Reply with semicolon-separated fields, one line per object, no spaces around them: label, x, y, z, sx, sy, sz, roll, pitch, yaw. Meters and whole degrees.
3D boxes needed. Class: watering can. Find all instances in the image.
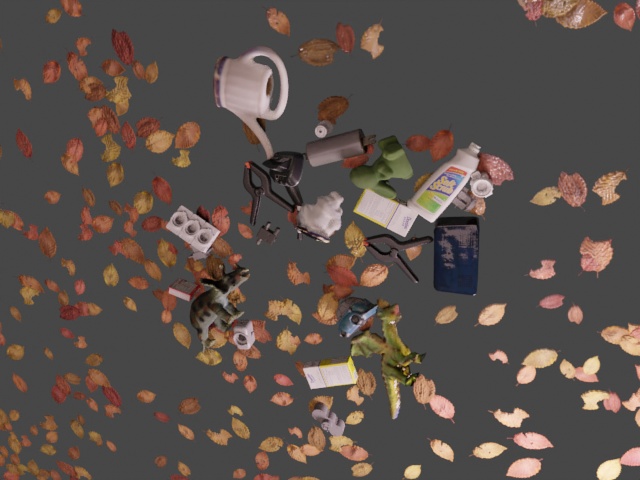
watering can;-0.209;-0.405;1.522;0.225;0.106;0.340;16;124;9

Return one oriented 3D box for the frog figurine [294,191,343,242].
frog figurine;0.005;-0.081;1.603;0.138;0.121;0.161;23;80;14

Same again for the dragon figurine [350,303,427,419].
dragon figurine;0.212;0.401;1.737;0.244;0.123;0.403;27;115;23
